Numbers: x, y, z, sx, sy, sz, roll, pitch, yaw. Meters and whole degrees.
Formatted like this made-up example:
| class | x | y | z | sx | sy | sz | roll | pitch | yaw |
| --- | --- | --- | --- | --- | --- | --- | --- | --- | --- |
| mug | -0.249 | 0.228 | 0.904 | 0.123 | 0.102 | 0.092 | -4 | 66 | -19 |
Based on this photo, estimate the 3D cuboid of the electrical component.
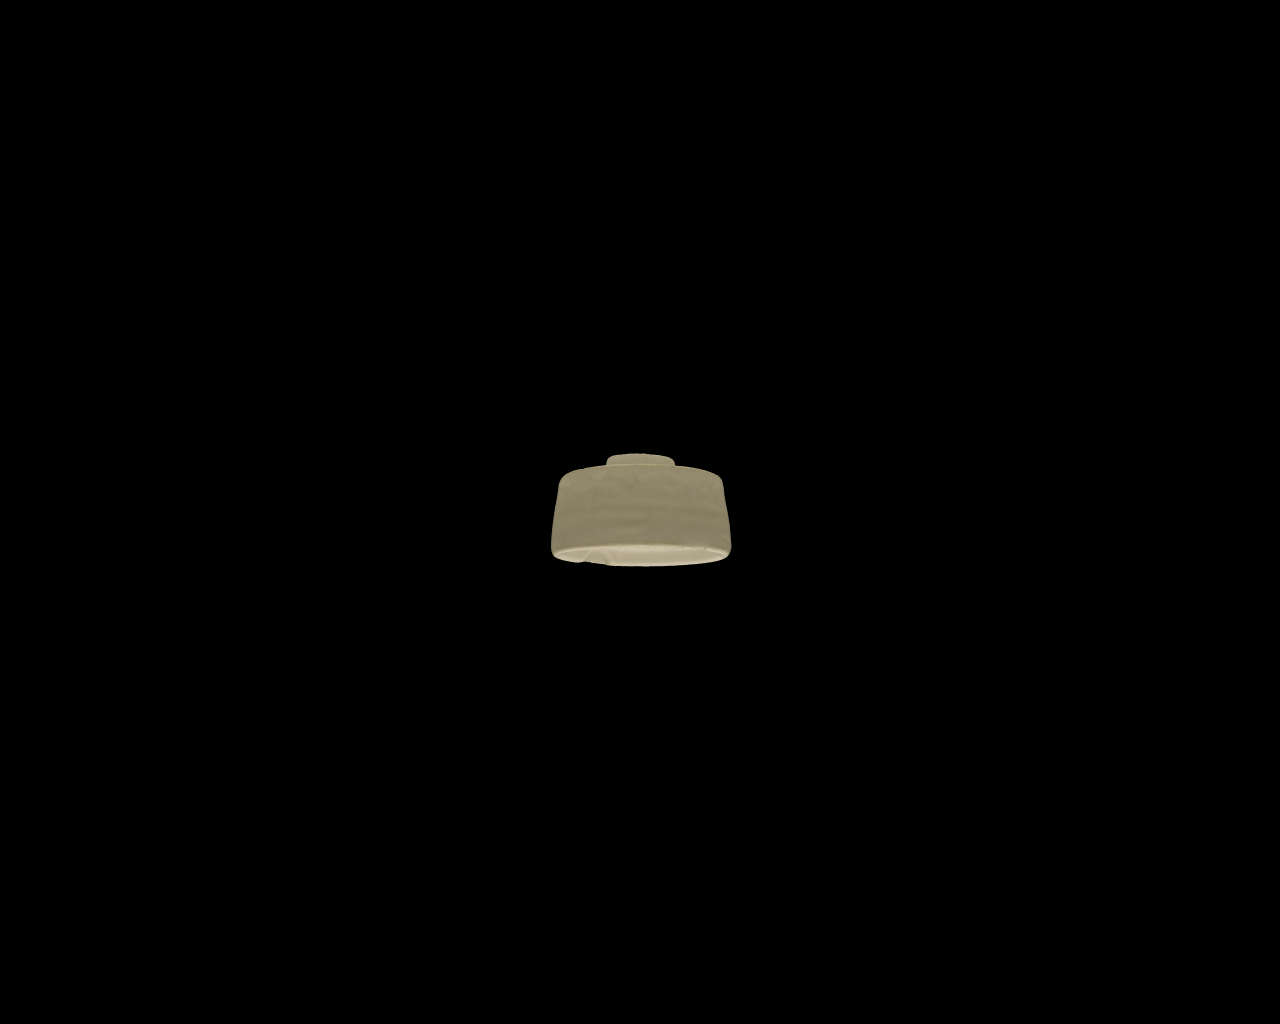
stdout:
| class | x | y | z | sx | sy | sz | roll | pitch | yaw |
| --- | --- | --- | --- | --- | --- | --- | --- | --- | --- |
| electrical component | 0.001 | -0.003 | 0.650 | 0.108 | 0.060 | 0.108 | 0 | -9 | 0 |
